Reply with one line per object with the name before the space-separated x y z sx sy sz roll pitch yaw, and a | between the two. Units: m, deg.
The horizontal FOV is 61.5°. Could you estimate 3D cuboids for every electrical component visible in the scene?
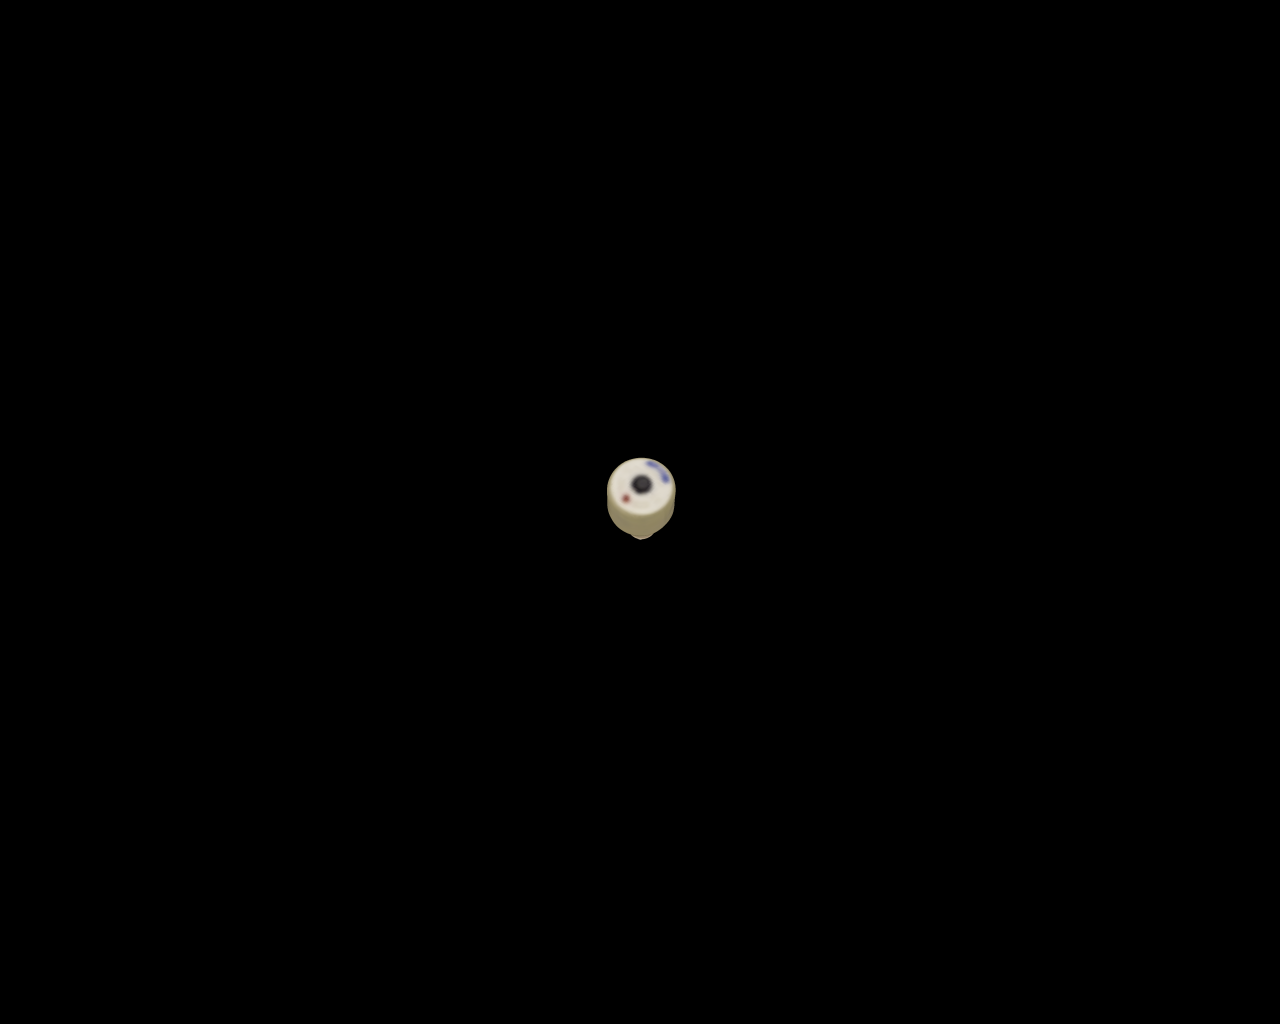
electrical component | 0.001 -0.003 0.650 0.040 0.040 0.078 0 -23 0
